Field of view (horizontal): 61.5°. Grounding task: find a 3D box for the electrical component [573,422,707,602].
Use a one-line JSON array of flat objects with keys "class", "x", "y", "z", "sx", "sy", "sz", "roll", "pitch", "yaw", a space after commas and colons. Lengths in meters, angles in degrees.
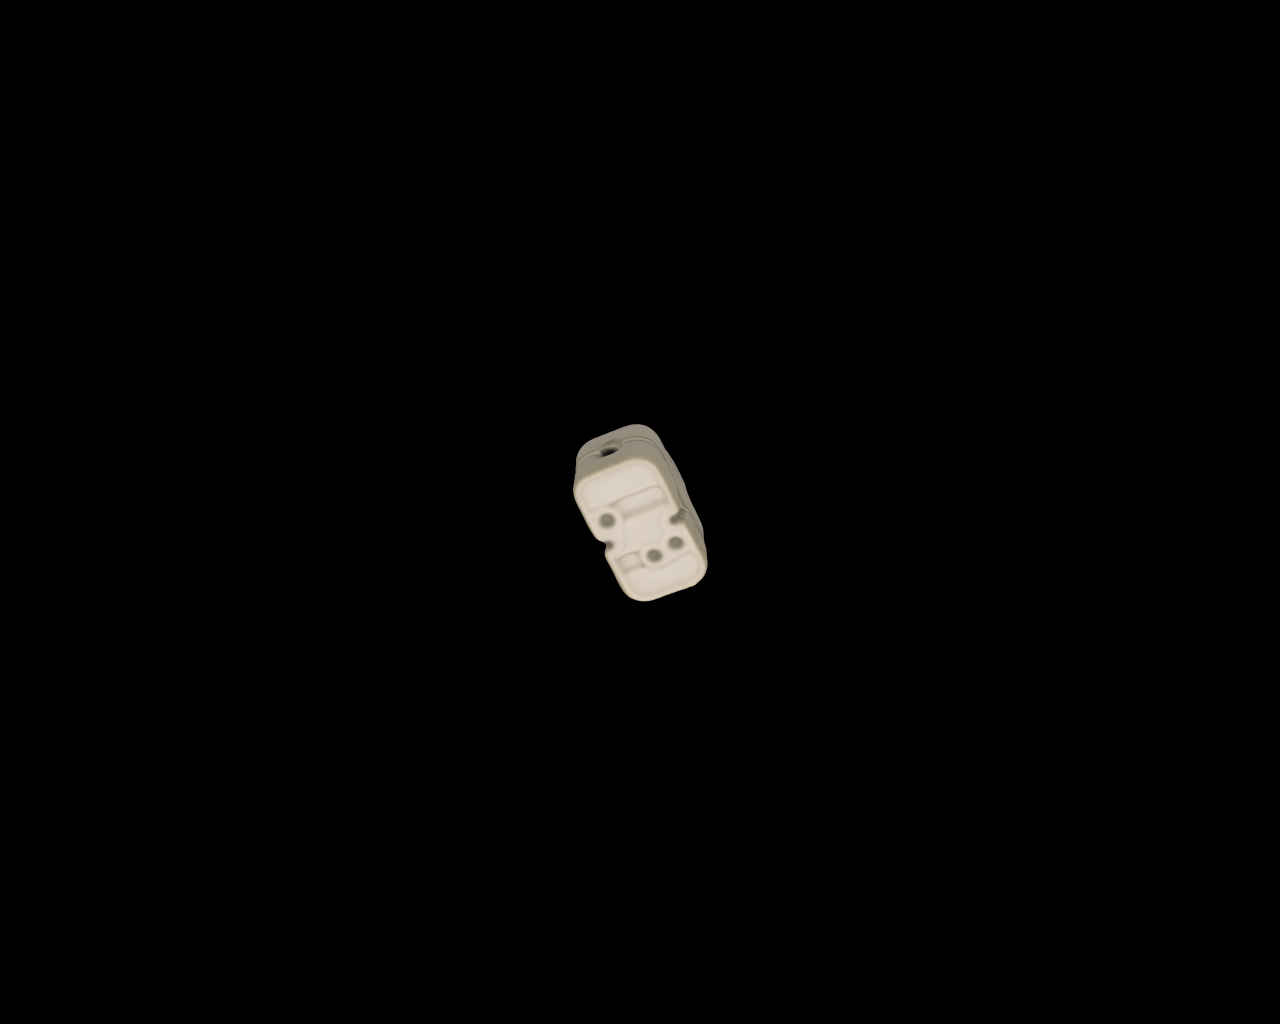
[{"class": "electrical component", "x": 0.001, "y": -0.003, "z": 0.650, "sx": 0.054, "sy": 0.095, "sz": 0.059, "roll": -21, "pitch": 28, "yaw": 12}]
